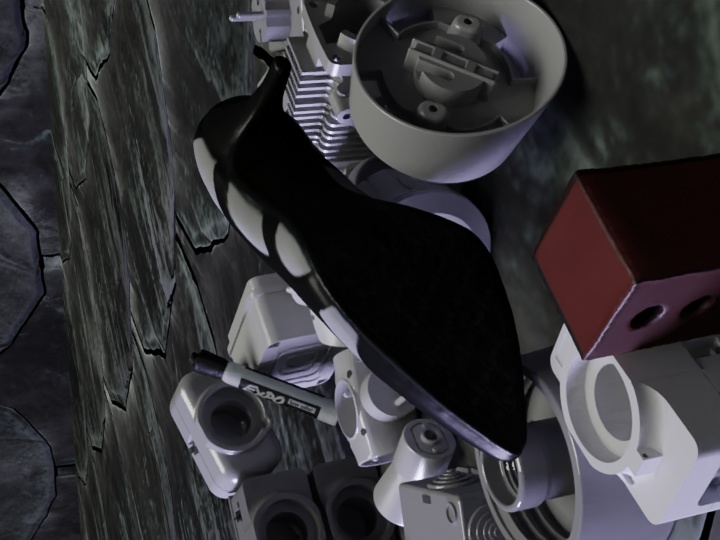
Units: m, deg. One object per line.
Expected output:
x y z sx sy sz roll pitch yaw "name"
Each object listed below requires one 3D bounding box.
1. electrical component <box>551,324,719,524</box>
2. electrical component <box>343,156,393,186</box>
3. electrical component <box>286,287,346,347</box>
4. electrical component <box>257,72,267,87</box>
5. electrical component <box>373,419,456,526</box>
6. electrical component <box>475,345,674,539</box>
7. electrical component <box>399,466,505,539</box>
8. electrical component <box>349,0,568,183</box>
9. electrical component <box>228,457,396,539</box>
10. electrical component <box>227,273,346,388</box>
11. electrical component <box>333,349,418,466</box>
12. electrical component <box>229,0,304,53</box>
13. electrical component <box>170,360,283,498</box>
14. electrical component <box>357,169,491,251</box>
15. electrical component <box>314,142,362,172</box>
0.119 0.050 0.434 0.089 0.056 0.050 -118 29 -42 "electrical component"
0.014 -0.038 0.672 0.057 0.058 0.078 126 131 -64 "electrical component"
-0.023 0.010 0.777 0.079 0.043 0.077 8 107 36 "electrical component"
-0.040 -0.122 0.784 0.048 0.055 0.066 150 111 -67 "electrical component"
0.037 0.128 0.691 0.044 0.044 0.065 -119 35 -44 "electrical component"
0.092 0.088 0.509 0.108 0.060 0.108 173 90 -69 "electrical component"
0.064 0.164 0.622 0.100 0.048 0.099 166 97 -68 "electrical component"
0.044 -0.094 0.527 0.064 0.099 0.099 111 146 -61 "electrical component"
-0.021 0.238 0.784 0.060 0.105 0.186 123 135 -59 "electrical component"
-0.056 0.049 0.852 0.113 0.078 0.057 118 137 -56 "electrical component"
0.016 0.086 0.725 0.079 0.044 0.077 129 130 -62 "electrical component"
-0.055 -0.183 0.775 0.083 0.076 0.047 -164 68 -67 "electrical component"
-0.104 0.122 0.836 0.095 0.054 0.059 60 152 14 "electrical component"
0.029 -0.016 0.611 0.051 0.080 0.080 -123 33 -55 "electrical component"
-0.016 -0.070 0.747 0.080 0.051 0.080 172 90 -69 "electrical component"
